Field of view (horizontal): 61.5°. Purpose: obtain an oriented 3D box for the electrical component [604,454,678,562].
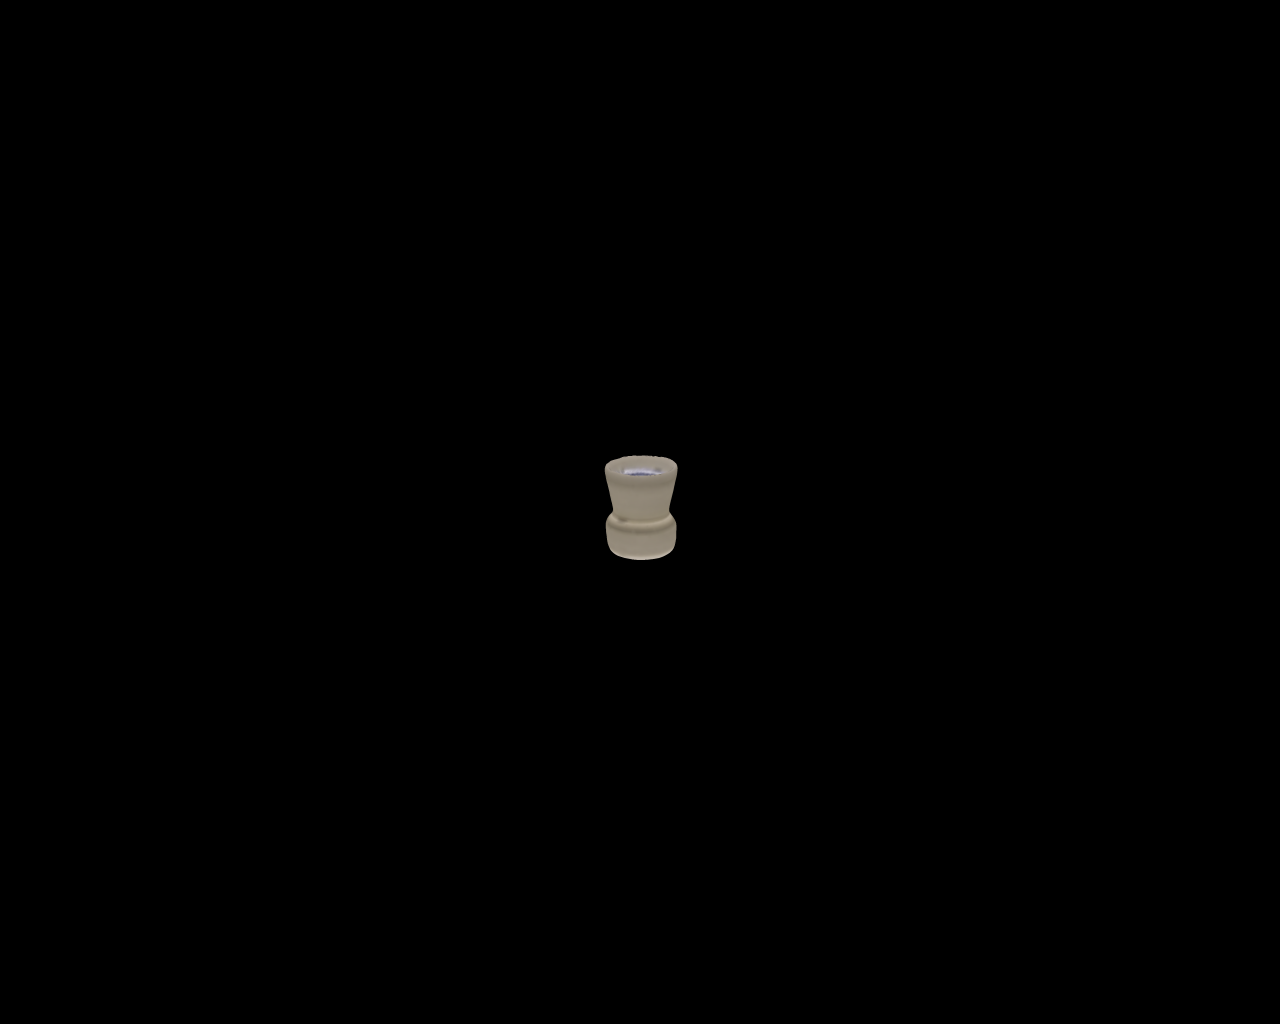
[{"bbox_3d":[0.001,-0.003,0.650,0.045,0.055,0.045,0,19,0],"label":"electrical component"}]
